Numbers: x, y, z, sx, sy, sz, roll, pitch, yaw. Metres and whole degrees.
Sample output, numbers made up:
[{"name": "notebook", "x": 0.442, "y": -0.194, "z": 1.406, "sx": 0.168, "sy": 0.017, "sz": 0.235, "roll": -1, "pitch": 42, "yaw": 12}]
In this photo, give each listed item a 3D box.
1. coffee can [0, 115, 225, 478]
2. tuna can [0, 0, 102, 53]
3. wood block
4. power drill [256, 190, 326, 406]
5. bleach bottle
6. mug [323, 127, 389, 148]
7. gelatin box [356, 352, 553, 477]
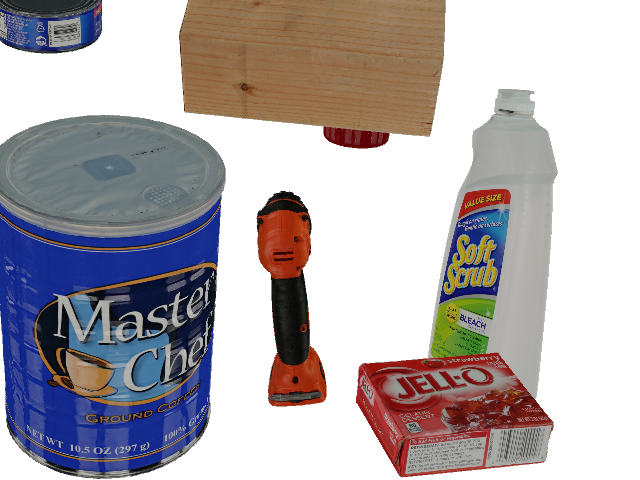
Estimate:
[{"name": "coffee can", "x": -0.100, "y": 0.025, "z": 0.505, "sx": 0.102, "sy": 0.140, "sz": 0.103, "roll": 5, "pitch": 31, "yaw": -3}, {"name": "tuna can", "x": -0.213, "y": -0.178, "z": 0.830, "sx": 0.086, "sy": 0.034, "sz": 0.086, "roll": 5, "pitch": 35, "yaw": -3}, {"name": "wood block", "x": -0.005, "y": -0.155, "z": 0.879, "sx": 0.206, "sy": 0.090, "sz": 0.091, "roll": 6, "pitch": -38, "yaw": 1}, {"name": "power drill", "x": -0.031, "y": 0.053, "z": 1.043, "sx": 0.057, "sy": 0.188, "sz": 0.184, "roll": -5, "pitch": 16, "yaw": 2}, {"name": "bleach bottle", "x": 0.141, "y": 0.003, "z": 0.867, "sx": 0.067, "sy": 0.251, "sz": 0.103, "roll": -4, "pitch": 14, "yaw": -33}, {"name": "mug", "x": 0.053, "y": -0.165, "z": 1.312, "sx": 0.093, "sy": 0.081, "sz": 0.117, "roll": 16, "pitch": 26, "yaw": 28}, {"name": "gelatin box", "x": 0.072, "y": 0.094, "z": 0.592, "sx": 0.089, "sy": 0.030, "sz": 0.073, "roll": -2, "pitch": 26, "yaw": -16}]
